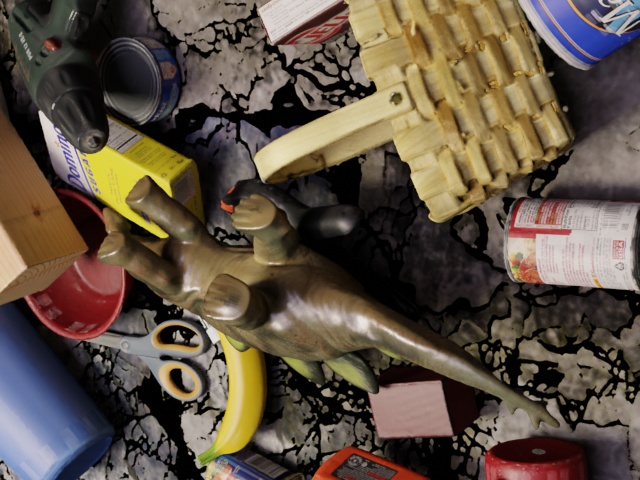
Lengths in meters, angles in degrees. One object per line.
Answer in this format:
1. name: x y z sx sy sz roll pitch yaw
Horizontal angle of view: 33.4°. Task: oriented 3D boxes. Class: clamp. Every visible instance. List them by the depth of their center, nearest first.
1. clamp: -0.006 0.001 0.941 0.210 0.036 0.164 23 157 44

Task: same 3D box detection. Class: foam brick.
1. foam brick: 0.089 0.141 0.929 0.078 0.052 0.051 -9 97 35

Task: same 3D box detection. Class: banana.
1. banana: -0.086 0.122 1.036 0.037 0.069 0.198 -170 79 -73

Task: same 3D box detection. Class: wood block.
1. wood block: -0.337 -0.046 1.069 0.090 0.090 0.206 -37 82 33

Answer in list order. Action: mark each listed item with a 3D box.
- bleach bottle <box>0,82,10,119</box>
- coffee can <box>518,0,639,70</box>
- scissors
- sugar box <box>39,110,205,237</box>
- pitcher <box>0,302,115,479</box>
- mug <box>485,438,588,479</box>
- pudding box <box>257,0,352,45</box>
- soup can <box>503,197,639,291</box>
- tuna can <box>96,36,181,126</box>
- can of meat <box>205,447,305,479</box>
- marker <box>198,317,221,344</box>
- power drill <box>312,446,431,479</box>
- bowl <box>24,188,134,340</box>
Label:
1. bleach bottle: -0.372 -0.104 1.169 0.103 0.067 0.251 -14 96 36
2. coffee can: 0.215 -0.197 0.730 0.141 0.102 0.103 -33 83 34
3. scissors: -0.192 0.129 1.135 0.202 0.016 0.096 -11 96 35
4. sugar box: -0.195 -0.069 1.050 0.176 0.048 0.093 26 142 24
5. pitcher: -0.344 0.166 1.189 0.243 0.149 0.145 45 106 12
6. mug: 0.168 0.212 0.860 0.093 0.117 0.081 2 98 53
7. pudding box: 0.018 -0.198 0.868 0.114 0.089 0.039 -28 85 34
8. soup can: 0.200 0.002 0.812 0.102 0.068 0.068 3 104 33
9. tuna can: -0.178 -0.155 1.042 0.086 0.033 0.086 9 107 32
10. can of meat: -0.069 0.263 1.064 0.084 0.057 0.102 22 113 30
11. marker: -0.129 0.049 1.071 0.020 0.020 0.121 -38 80 34
12. power drill: 0.065 0.288 0.954 0.185 0.057 0.188 15 124 34
13. bowl: -0.247 0.021 1.120 0.162 0.055 0.162 9 107 31
